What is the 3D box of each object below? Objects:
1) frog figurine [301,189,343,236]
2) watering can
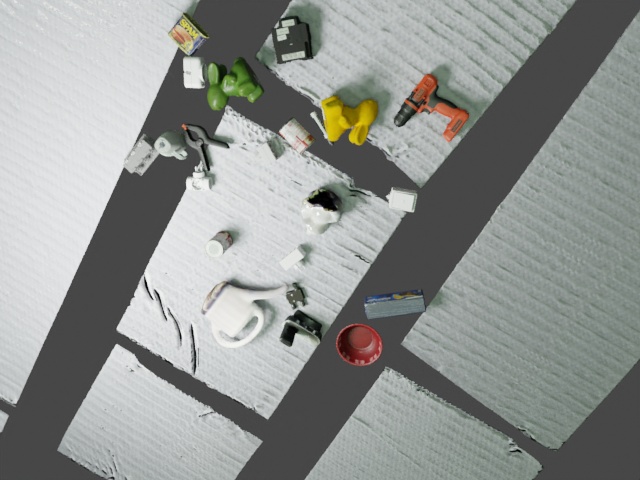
[{"bbox_3d":[0.005,-0.085,1.690,0.137,0.126,0.155,2,142,-1],"label":"frog figurine"},{"bbox_3d":[-0.276,0.225,1.794,0.224,0.105,0.344,39,107,-3],"label":"watering can"}]
